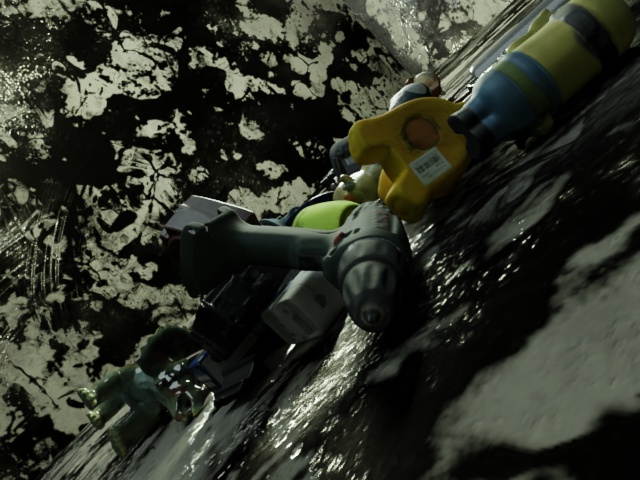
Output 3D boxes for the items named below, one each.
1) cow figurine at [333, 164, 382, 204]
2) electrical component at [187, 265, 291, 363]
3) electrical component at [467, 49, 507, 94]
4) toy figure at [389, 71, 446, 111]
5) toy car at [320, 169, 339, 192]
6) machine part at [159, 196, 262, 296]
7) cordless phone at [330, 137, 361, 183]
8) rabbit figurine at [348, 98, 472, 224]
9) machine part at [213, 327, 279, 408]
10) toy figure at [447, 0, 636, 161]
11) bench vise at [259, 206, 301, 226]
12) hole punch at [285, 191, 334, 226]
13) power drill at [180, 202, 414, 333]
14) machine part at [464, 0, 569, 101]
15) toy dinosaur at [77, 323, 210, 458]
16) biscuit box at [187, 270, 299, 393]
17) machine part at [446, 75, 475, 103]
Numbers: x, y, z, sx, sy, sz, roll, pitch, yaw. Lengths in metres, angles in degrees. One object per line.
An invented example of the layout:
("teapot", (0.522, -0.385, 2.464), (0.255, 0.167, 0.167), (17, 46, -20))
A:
("cow figurine", (0.104, -0.108, 0.862), (0.195, 0.085, 0.127), (-38, 7, 14))
("electrical component", (-0.089, 0.067, 0.634), (0.134, 0.058, 0.115), (-51, -3, -36))
("electrical component", (0.231, -0.186, 0.589), (0.119, 0.075, 0.048), (-48, 6, 12))
("toy figure", (0.157, -0.225, 0.843), (0.154, 0.064, 0.057), (-53, 0, -41))
("toy car", (0.041, -0.110, 1.198), (0.053, 0.089, 0.202), (-45, 7, 9))
("machine part", (-0.154, 0.033, 0.895), (0.087, 0.202, 0.200), (-57, -33, -32))
("cordless phone", (0.106, -0.133, 1.022), (0.147, 0.089, 0.184), (-24, -23, 3))
("rabbit figurine", (0.111, -0.096, 0.627), (0.162, 0.122, 0.173), (-43, -13, -13))
("machine part", (-0.073, 0.133, 0.629), (0.084, 0.039, 0.139), (-45, 6, 45))
("toy figure", (0.209, -0.152, 0.504), (0.180, 0.082, 0.089), (-39, 20, 1))
("bench vise", (-0.112, 0.025, 1.184), (0.240, 0.129, 0.223), (-42, 4, -34))
("hole punch", (0.011, -0.043, 1.001), (0.116, 0.092, 0.142), (-45, 2, -39))
("power drill", (-0.019, 0.014, 0.489), (0.207, 0.085, 0.232), (-4, 17, 17))
("machine part", (0.277, -0.246, 0.670), (0.243, 0.079, 0.079), (-40, 8, 26))
("toy dinosaur", (-0.281, 0.248, 0.889), (0.192, 0.131, 0.405), (-34, -4, -30))
("biscuit box", (-0.085, 0.113, 0.723), (0.203, 0.059, 0.063), (-48, 7, -32))
("machine part", (0.247, -0.227, 0.825), (0.179, 0.056, 0.179), (-43, 7, 6))
